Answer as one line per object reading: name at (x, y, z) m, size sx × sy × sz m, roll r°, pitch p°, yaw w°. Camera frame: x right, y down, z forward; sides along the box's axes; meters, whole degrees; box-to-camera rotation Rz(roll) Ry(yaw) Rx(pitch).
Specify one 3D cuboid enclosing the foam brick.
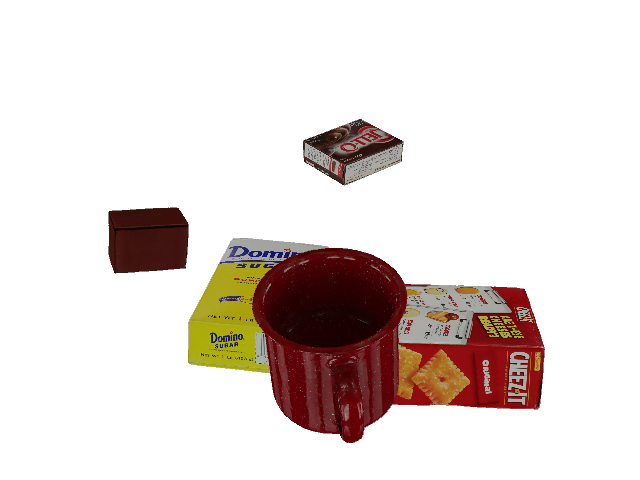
foam brick at (-0.182, -0.001, 1.126) m, size 0.078 × 0.051 × 0.053 m, roll -4°, pitch 23°, yaw -17°

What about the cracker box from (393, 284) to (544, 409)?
cracker box at (0.098, 0.100, 1.036) m, size 0.214 × 0.072 × 0.164 m, roll 2°, pitch 17°, yaw 4°

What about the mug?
mug at (0.010, 0.072, 0.652) m, size 0.093 × 0.081 × 0.117 m, roll -10°, pitch 40°, yaw -7°

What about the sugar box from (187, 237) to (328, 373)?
sugar box at (-0.047, 0.050, 0.898) m, size 0.093 × 0.048 × 0.176 m, roll 5°, pitch 25°, yaw 4°

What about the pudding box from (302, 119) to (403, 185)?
pudding box at (0.045, -0.124, 1.486) m, size 0.113 × 0.039 × 0.090 m, roll -26°, pitch 41°, yaw -32°
